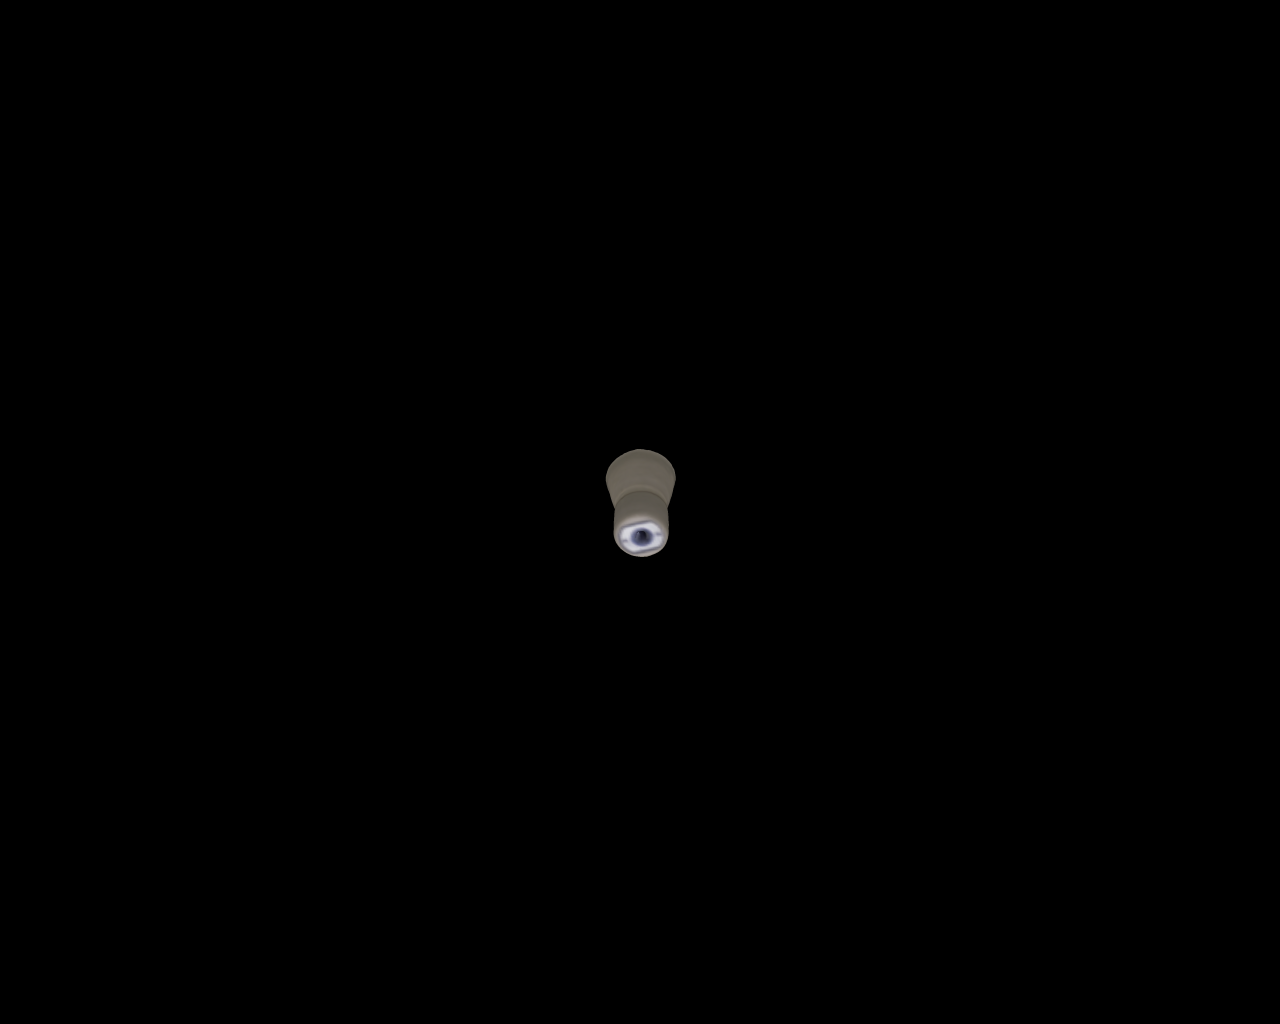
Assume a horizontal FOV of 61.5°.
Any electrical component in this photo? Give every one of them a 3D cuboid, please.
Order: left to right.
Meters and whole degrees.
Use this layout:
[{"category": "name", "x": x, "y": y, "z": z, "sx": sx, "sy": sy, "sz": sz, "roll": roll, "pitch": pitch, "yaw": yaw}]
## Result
[{"category": "electrical component", "x": 0.001, "y": -0.003, "z": 0.650, "sx": 0.044, "sy": 0.044, "sz": 0.065, "roll": 0, "pitch": 37, "yaw": 0}]
